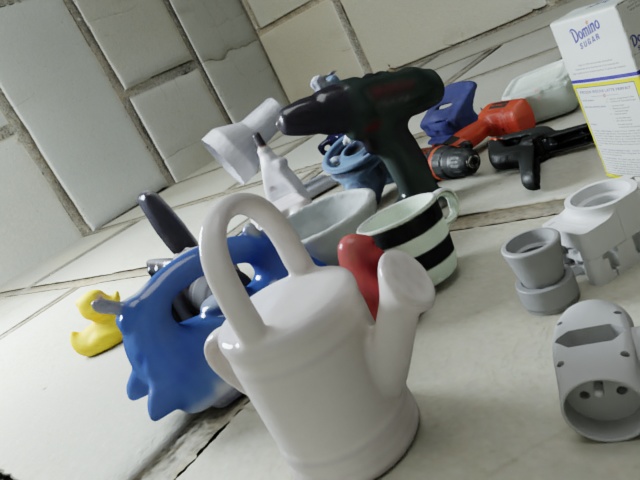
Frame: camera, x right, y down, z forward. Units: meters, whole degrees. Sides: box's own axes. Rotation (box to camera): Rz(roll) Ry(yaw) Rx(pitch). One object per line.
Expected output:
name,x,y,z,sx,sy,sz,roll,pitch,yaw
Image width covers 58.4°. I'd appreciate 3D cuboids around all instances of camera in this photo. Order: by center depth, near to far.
camera,-0.150,0.067,0.718,0.143,0.101,0.136,-35,18,-26

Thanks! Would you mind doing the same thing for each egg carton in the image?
egg carton,-0.054,-0.024,0.908,0.107,0.069,0.150,-28,16,-7

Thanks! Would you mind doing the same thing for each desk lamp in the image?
desk lamp,-0.104,-0.162,1.154,0.203,0.214,0.117,-30,17,-13

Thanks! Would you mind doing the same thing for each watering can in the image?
watering can,-0.009,0.054,0.375,0.172,0.194,0.101,-24,17,9

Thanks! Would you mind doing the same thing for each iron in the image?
iron,-0.091,0.059,0.582,0.259,0.141,0.118,-35,19,-28

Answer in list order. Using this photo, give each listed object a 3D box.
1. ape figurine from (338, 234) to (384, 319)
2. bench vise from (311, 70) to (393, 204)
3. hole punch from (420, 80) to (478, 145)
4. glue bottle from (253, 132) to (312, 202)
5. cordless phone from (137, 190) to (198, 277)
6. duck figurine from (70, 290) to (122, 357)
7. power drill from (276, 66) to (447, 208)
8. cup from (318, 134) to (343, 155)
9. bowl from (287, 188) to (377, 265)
ape figurine,0.047,0.035,0.532,0.076,0.092,0.077,-27,16,-2
bench vise,0.053,-0.174,0.939,0.121,0.220,0.207,-22,17,16
hole punch,0.246,-0.238,1.074,0.101,0.091,0.108,-34,18,-25
glue bottle,-0.078,-0.118,1.052,0.078,0.173,0.037,-16,19,31
cordless phone,-0.221,0.008,0.859,0.094,0.185,0.147,-38,20,-34
duck figurine,-0.337,0.119,0.870,0.105,0.086,0.077,-30,17,-11
power drill,0.079,-0.120,0.751,0.230,0.209,0.075,-32,17,-17
cup,0.061,-0.184,1.184,0.118,0.095,0.091,-31,17,-14
bowl,0.007,0.003,0.725,0.167,0.075,0.167,-24,16,8
